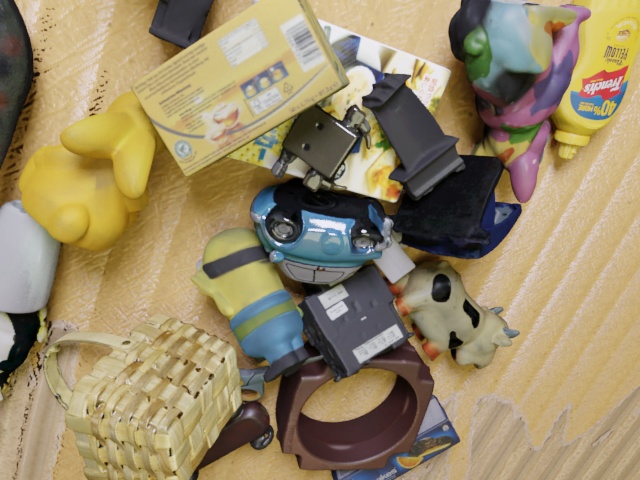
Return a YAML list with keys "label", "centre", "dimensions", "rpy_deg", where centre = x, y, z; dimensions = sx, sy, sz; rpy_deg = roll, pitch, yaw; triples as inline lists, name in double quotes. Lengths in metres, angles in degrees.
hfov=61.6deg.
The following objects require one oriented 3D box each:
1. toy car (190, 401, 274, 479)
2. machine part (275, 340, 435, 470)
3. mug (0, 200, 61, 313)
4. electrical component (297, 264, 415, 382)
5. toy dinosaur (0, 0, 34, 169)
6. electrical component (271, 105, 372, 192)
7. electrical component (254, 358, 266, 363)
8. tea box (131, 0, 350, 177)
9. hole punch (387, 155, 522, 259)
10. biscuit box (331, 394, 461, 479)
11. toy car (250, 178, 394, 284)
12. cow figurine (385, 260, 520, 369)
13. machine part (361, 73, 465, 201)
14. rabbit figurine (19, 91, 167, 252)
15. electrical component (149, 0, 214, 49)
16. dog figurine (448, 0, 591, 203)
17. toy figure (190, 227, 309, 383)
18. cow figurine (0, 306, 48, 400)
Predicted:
- label: "toy car"
  centre: [-0.160, 0.285, 0.760]
  dimensions: [0.202, 0.053, 0.089]
  rpy_deg: [-32, 122, 13]
- label: "machine part"
  centre: [0.045, 0.224, 0.764]
  dimensions: [0.201, 0.087, 0.201]
  rpy_deg: [6, 116, -16]
- label: "mug"
  centre: [-0.332, 0.008, 0.578]
  dimensions: [0.110, 0.081, 0.107]
  rpy_deg: [26, 100, 4]
- label: "electrical component"
  centre: [0.036, 0.092, 0.672]
  dimensions: [0.115, 0.134, 0.058]
  rpy_deg: [-23, 166, -29]
- label: "toy dinosaur"
  centre: [-0.328, -0.186, 0.459]
  dimensions: [0.192, 0.131, 0.404]
  rpy_deg: [-20, 124, -3]
- label: "electrical component"
  centre: [0.006, -0.094, 0.545]
  dimensions: [0.078, 0.045, 0.102]
  rpy_deg: [30, 105, 5]
- label: "electrical component"
  centre: [-0.063, 0.127, 0.684]
  dimensions: [0.063, 0.094, 0.021]
  rpy_deg: [-28, 123, 0]
- label: "tea box"
  centre: [-0.070, -0.140, 0.488]
  dimensions: [0.170, 0.068, 0.098]
  rpy_deg: [-24, 103, 17]
- label: "hole punch"
  centre: [0.160, -0.029, 0.627]
  dimensions: [0.092, 0.142, 0.116]
  rpy_deg: [46, 68, -43]
- label: "biscuit box"
  centre: [0.114, 0.328, 0.845]
  dimensions: [0.203, 0.059, 0.062]
  rpy_deg: [-31, 119, 3]
- label: "toy car"
  centre: [-0.001, -0.002, 0.619]
  dimensions: [0.162, 0.109, 0.102]
  rpy_deg: [12, 120, 0]
- label: "cow figurine"
  centre: [0.189, 0.106, 0.744]
  dimensions: [0.127, 0.086, 0.194]
  rpy_deg: [-31, 118, 10]
- label: "machine part"
  centre: [0.095, -0.108, 0.562]
  dimensions: [0.084, 0.039, 0.138]
  rpy_deg: [-31, 121, 8]
- label: "rabbit figurine"
  centre: [-0.211, -0.082, 0.530]
  dimensions: [0.122, 0.162, 0.173]
  rpy_deg: [41, 83, -15]
- label: "electrical component"
  centre: [-0.117, -0.242, 0.501]
  dimensions: [0.048, 0.075, 0.119]
  rpy_deg: [18, 114, -21]
- label: "dog figurine"
  centre: [0.204, -0.146, 0.587]
  dimensions: [0.191, 0.109, 0.219]
  rpy_deg: [-25, 128, -44]
- label: "toy figure"
  centre: [-0.072, 0.069, 0.623]
  dimensions: [0.089, 0.082, 0.180]
  rpy_deg: [-36, 74, 6]
- label: "cow figurine"
  centre: [-0.380, 0.130, 0.628]
  dimensions: [0.098, 0.068, 0.167]
  rpy_deg: [14, 113, -26]
